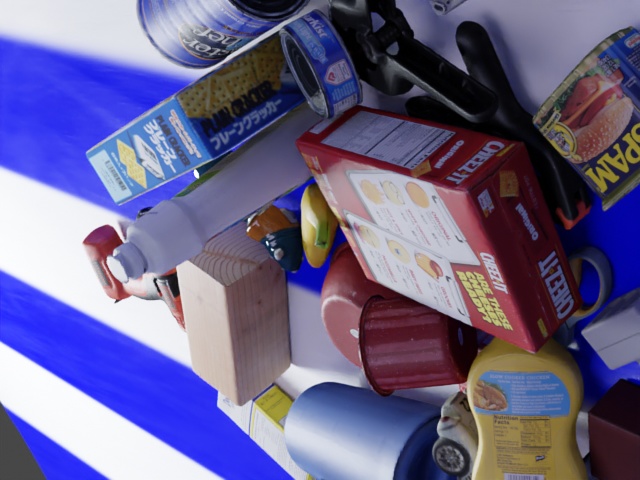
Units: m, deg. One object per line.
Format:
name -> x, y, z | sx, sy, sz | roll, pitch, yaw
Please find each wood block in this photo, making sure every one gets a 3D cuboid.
wood block -> -0.098, 0.083, 1.236 | 0.091, 0.090, 0.206 | 33, 143, 31

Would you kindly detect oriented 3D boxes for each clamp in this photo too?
clamp -> 0.142, -0.084, 0.808 | 0.171, 0.039, 0.120 | 42, 155, 14
clamp -> 0.056, -0.145, 0.797 | 0.164, 0.036, 0.210 | 56, 170, -3

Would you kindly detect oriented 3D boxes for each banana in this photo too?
banana -> -0.002, -0.017, 1.019 | 0.037, 0.069, 0.198 | 14, 173, 2

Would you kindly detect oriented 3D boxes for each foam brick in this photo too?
foam brick -> 0.260, 0.166, 0.888 | 0.051, 0.052, 0.078 | 22, 136, 40

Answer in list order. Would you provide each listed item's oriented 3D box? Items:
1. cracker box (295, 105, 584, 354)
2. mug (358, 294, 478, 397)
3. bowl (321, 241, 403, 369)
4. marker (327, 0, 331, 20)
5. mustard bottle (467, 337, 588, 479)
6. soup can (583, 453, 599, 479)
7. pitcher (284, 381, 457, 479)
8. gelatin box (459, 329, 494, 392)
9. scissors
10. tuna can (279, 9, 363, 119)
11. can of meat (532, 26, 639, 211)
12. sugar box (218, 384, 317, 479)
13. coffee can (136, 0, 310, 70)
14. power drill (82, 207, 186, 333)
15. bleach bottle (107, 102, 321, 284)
cracker box -> 0.094, -0.018, 0.863 | 0.214, 0.072, 0.164 | 22, 147, 51
mug -> 0.093, 0.084, 0.959 | 0.082, 0.117, 0.093 | -9, 119, 27
bowl -> 0.053, 0.081, 1.071 | 0.162, 0.055, 0.162 | 33, 143, 29
marker -> 0.015, -0.195, 0.882 | 0.020, 0.020, 0.121 | 28, 141, 34
mustard bottle -> 0.173, 0.139, 0.900 | 0.096, 0.058, 0.191 | -1, 99, 22
soup can -> 0.271, 0.233, 0.924 | 0.102, 0.068, 0.068 | 29, 141, 34
pitcher -> 0.058, 0.229, 1.112 | 0.243, 0.149, 0.145 | 7, 101, 59
gelatin box -> 0.164, 0.120, 0.987 | 0.089, 0.030, 0.073 | 18, 134, 44
scissors -> 0.192, 0.066, 0.912 | 0.096, 0.016, 0.202 | 40, 146, 23
tuna can -> 0.000, -0.143, 0.873 | 0.086, 0.033, 0.086 | 60, 172, 14
can of meat -> 0.202, -0.082, 0.718 | 0.084, 0.057, 0.102 | 50, 148, 9
sugar box -> -0.058, 0.236, 1.377 | 0.176, 0.048, 0.093 | 42, 147, 24
coffee can -> -0.083, -0.214, 0.912 | 0.141, 0.102, 0.103 | -15, 109, 56
power drill -> -0.231, 0.030, 1.386 | 0.188, 0.057, 0.184 | 13, 131, 47
bleach bottle -> -0.085, -0.038, 0.946 | 0.068, 0.250, 0.103 | 57, 148, -7
